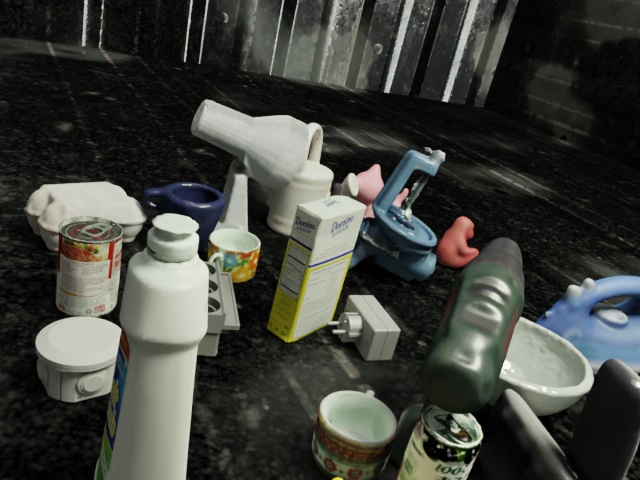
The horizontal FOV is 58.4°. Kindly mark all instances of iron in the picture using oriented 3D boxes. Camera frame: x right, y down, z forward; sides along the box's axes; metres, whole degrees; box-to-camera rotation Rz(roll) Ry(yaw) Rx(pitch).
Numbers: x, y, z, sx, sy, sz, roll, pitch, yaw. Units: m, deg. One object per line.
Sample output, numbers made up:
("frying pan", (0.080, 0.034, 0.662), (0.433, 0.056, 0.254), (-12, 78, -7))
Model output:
("iron", (0.406, 0.108, 0.817), (0.259, 0.141, 0.118), (5, 25, -20))

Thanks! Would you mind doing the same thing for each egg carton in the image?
("egg carton", (-0.335, -0.036, 0.823), (0.151, 0.069, 0.107), (-11, 33, -44))

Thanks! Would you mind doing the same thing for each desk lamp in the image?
("desk lamp", (-0.135, -0.109, 0.918), (0.204, 0.213, 0.117), (4, 25, -21))

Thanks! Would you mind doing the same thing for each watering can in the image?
("watering can", (-0.020, -0.108, 1.004), (0.173, 0.194, 0.101), (11, 23, -7))

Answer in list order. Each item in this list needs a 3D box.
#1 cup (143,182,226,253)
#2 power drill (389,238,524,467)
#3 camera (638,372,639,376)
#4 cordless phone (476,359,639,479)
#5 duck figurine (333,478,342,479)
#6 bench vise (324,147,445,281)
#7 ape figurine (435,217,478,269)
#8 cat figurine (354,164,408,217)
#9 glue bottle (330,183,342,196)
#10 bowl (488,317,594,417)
("cup", (-0.204, -0.029, 0.848), (0.118, 0.095, 0.091), (6, 24, -16))
("power drill", (0.136, 0.119, 0.555), (0.075, 0.208, 0.230), (20, 24, 15))
("camera", (0.424, 0.193, 0.685), (0.137, 0.101, 0.143), (8, 24, -13))
("cordless phone", (0.226, 0.169, 0.520), (0.094, 0.185, 0.147), (6, 24, -17))
("duck figurine", (0.009, 0.214, 0.422), (0.078, 0.086, 0.104), (4, 25, -21))
("bench vise", (0.104, -0.046, 0.899), (0.208, 0.220, 0.121), (6, 24, -18))
("ape figurine", (0.252, 0.002, 1.036), (0.076, 0.092, 0.077), (6, 24, -18))
("cat figurine", (0.112, -0.088, 1.132), (0.128, 0.118, 0.067), (10, 23, -8))
("glue bottle", (0.007, 0.003, 0.794), (0.078, 0.173, 0.037), (1, 26, -28))
("bowl", (0.231, 0.158, 0.690), (0.167, 0.075, 0.167), (12, 23, -5))
